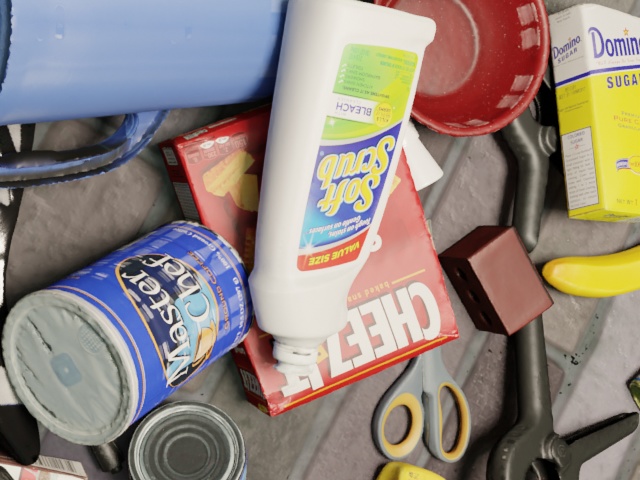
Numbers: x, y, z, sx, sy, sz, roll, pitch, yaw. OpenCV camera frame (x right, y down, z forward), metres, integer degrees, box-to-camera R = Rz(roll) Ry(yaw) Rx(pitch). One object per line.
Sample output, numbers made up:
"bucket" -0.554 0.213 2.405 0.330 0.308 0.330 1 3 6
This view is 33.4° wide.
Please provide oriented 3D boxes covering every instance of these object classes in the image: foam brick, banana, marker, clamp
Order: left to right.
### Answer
"marker" -0.174 0.116 0.761 0.020 0.020 0.121 -32 104 -19
"foam brick" 0.144 0.033 0.880 0.051 0.053 0.078 -35 104 -19
"clamp" 0.183 -0.074 0.897 0.120 0.039 0.171 -32 99 -36
"clamp" 0.182 0.165 0.883 0.164 0.036 0.209 50 53 -14
"banana" 0.277 0.014 0.940 0.197 0.037 0.069 -23 120 -17

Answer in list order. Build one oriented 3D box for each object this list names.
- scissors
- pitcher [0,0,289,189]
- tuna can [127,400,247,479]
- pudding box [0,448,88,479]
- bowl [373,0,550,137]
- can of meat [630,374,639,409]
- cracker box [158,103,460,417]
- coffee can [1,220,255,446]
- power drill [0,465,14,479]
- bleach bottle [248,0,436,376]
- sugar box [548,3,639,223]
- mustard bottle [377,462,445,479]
"scissors" 0.073 0.092 0.871 0.096 0.016 0.202 -18 99 -22
"pitcher" -0.131 -0.130 0.686 0.242 0.149 0.145 -9 71 -45
"tuna can" -0.095 0.159 0.765 0.086 0.034 0.086 2 56 -3
"pudding box" -0.225 0.191 0.732 0.113 0.039 0.090 15 89 -21
"bowl" 0.102 -0.161 0.851 0.161 0.055 0.162 -1 92 -23
"can of meat" 0.340 0.142 0.968 0.084 0.058 0.102 -40 106 -15
"cracker box" -0.005 0.001 0.796 0.164 0.072 0.214 -21 100 -15
"coffee can" -0.122 0.057 0.702 0.140 0.103 0.103 -34 108 -55
"power drill" -0.239 0.245 0.682 0.187 0.057 0.184 -28 117 -5
"bleach bottle" 0.008 -0.032 0.724 0.102 0.068 0.251 3 100 -38
"sugar box" 0.243 -0.104 0.894 0.093 0.048 0.176 3 81 -38
"mustard bottle" 0.127 0.251 0.878 0.191 0.058 0.096 20 79 -23
